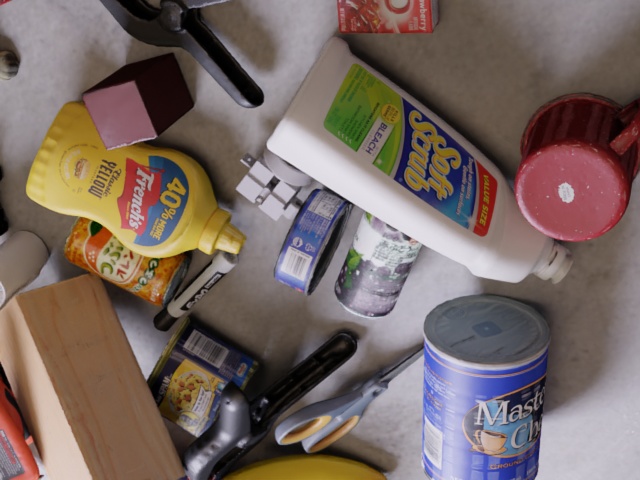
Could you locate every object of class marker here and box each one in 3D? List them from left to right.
[{"bbox_3d":[-0.118,0.049,0.993,0.020,0.020,0.121,43,123,-7],"label":"marker"}]

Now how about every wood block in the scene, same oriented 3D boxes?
[{"bbox_3d":[-0.217,0.147,0.985,0.091,0.090,0.206,-35,77,50],"label":"wood block"}]

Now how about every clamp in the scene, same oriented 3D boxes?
[{"bbox_3d":[-0.107,-0.175,0.856,0.172,0.039,0.120,18,120,18],"label":"clamp"},{"bbox_3d":[-0.072,0.165,0.953,0.210,0.164,0.036,-48,70,30],"label":"clamp"}]

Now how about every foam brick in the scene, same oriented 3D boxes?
[{"bbox_3d":[-0.148,-0.115,0.880,0.053,0.078,0.051,-10,112,24],"label":"foam brick"}]

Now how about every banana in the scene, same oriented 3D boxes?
[{"bbox_3d":[-0.036,0.238,1.015,0.197,0.070,0.037,-15,150,-18],"label":"banana"}]

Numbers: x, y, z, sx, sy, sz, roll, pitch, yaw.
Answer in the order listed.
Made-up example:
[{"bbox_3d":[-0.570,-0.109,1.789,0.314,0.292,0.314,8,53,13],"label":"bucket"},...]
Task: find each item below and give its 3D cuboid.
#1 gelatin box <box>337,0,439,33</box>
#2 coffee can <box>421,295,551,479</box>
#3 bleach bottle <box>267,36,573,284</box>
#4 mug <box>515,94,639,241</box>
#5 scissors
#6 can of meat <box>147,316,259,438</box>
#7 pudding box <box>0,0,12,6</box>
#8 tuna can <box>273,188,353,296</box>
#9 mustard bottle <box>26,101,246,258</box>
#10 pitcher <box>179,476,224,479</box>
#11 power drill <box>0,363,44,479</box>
[{"bbox_3d":[0.048,-0.199,0.791,0.073,0.030,0.089,4,119,18],"label":"gelatin box"},{"bbox_3d":[0.137,0.131,0.896,0.103,0.102,0.140,7,120,16],"label":"coffee can"},{"bbox_3d":[0.089,-0.049,0.829,0.250,0.102,0.068,31,154,-6],"label":"bleach bottle"},{"bbox_3d":[0.197,-0.058,0.783,0.093,0.081,0.117,44,123,-7],"label":"mug"},{"bbox_3d":[0.032,0.136,0.957,0.202,0.096,0.016,-50,53,35],"label":"scissors"},{"bbox_3d":[-0.117,0.135,1.018,0.084,0.057,0.102,31,124,-1],"label":"can of meat"},{"bbox_3d":[-0.269,-0.241,0.847,0.039,0.090,0.113,14,121,13],"label":"pudding box"},{"bbox_3d":[-0.006,0.001,0.887,0.034,0.086,0.086,25,123,7],"label":"tuna can"},{"bbox_3d":[-0.152,-0.039,0.930,0.191,0.058,0.096,27,97,3],"label":"mustard bottle"},{"bbox_3d":[-0.116,0.305,1.064,0.243,0.149,0.145,19,136,13],"label":"pitcher"},{"bbox_3d":[-0.321,0.150,1.032,0.057,0.188,0.184,-25,111,-6],"label":"power drill"}]
